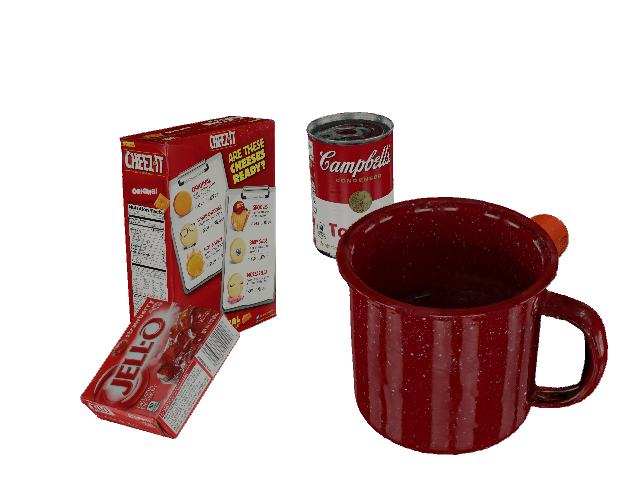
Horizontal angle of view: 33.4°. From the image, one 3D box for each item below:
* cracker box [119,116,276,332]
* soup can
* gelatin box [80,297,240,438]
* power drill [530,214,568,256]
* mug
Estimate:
[{"bbox_3d":[-0.118,-0.008,1.066,0.072,0.214,0.163,9,18,34],"label":"cracker box"},{"bbox_3d":[0.025,-0.043,0.851,0.068,0.102,0.068,-3,25,1],"label":"soup can"},{"bbox_3d":[-0.107,0.084,0.713,0.073,0.089,0.030,7,-37,37],"label":"gelatin box"},{"bbox_3d":[0.167,0.081,0.991,0.057,0.188,0.184,24,31,26],"label":"power drill"},{"bbox_3d":[0.065,0.040,0.464,0.117,0.081,0.093,11,34,21],"label":"mug"}]
